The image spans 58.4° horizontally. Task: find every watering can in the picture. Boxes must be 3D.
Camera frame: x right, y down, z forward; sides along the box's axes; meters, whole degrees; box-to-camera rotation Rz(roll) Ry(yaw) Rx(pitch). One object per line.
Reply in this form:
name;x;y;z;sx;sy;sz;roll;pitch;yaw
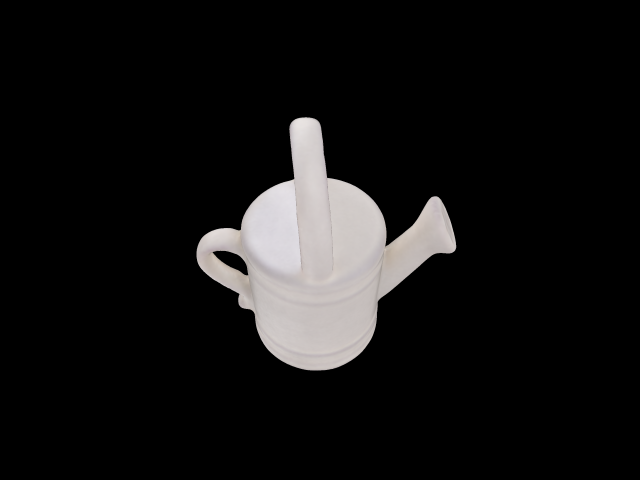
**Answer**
watering can;0.003;0.000;0.401;0.173;0.194;0.100;-19;53;-15
